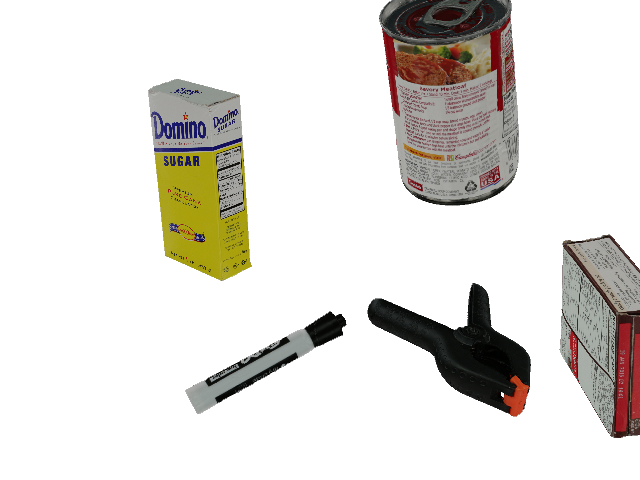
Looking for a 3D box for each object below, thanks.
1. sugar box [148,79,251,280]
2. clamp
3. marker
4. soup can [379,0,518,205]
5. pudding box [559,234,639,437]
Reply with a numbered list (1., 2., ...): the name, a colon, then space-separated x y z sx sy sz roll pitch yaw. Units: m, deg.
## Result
1. sugar box: -0.115 -0.058 1.018 0.093 0.176 0.048 19 34 41
2. clamp: 0.133 0.087 0.924 0.120 0.039 0.172 -18 39 -27
3. marker: -0.036 0.083 0.739 0.121 0.020 0.020 -28 5 -10
4. soup can: 0.072 -0.079 0.579 0.068 0.102 0.068 -7 36 5
5. pudding box: 0.189 0.059 0.691 0.039 0.090 0.113 -6 24 -5
